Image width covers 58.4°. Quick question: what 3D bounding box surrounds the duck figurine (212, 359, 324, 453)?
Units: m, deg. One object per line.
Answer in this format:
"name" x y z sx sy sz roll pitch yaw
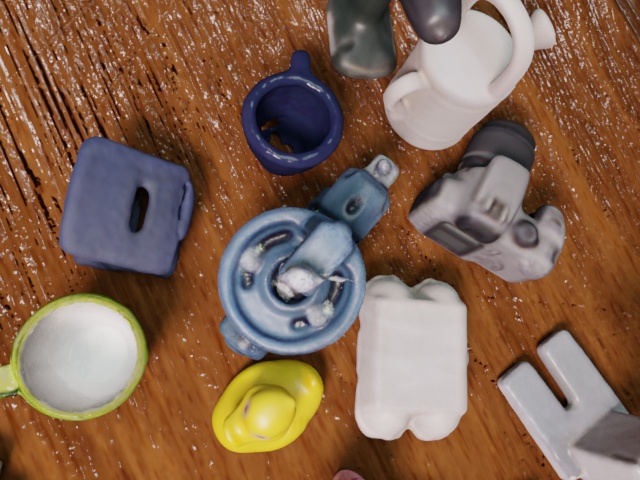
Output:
"duck figurine" -0.041 0.144 0.493 0.105 0.086 0.077 -27 84 -17

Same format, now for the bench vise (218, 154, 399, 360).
"bench vise" -0.007 -0.003 0.464 0.121 0.219 0.207 23 74 -6

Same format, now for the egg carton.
"egg carton" 0.084 0.109 0.537 0.107 0.069 0.150 5 77 -11

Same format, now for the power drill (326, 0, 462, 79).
"power drill" 0.066 -0.243 0.540 0.076 0.208 0.229 -3 78 -13

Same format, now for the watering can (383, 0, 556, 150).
"watering can" 0.143 -0.172 0.548 0.101 0.194 0.173 43 73 0

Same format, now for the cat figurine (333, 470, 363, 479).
"cat figurine" 0.046 0.241 0.474 0.128 0.117 0.067 24 74 -6

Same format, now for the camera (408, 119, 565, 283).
"camera" 0.185 -0.047 0.579 0.143 0.100 0.137 30 73 -4

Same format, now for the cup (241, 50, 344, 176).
"cup" -0.031 -0.111 0.548 0.092 0.095 0.118 8 76 -11

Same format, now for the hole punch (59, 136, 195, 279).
"hole punch" -0.164 -0.027 0.501 0.101 0.091 0.109 10 76 -10

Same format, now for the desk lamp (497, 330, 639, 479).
"desk lamp" 0.288 0.182 0.491 0.118 0.213 0.203 -35 87 -17
